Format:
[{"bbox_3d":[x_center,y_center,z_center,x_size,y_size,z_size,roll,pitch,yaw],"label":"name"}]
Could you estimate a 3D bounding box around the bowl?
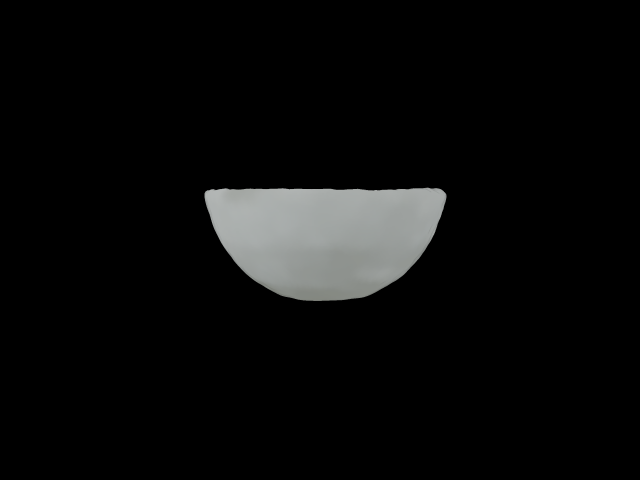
[{"bbox_3d":[0.004,0.001,0.400,0.167,0.075,0.167,0,4,0],"label":"bowl"}]
